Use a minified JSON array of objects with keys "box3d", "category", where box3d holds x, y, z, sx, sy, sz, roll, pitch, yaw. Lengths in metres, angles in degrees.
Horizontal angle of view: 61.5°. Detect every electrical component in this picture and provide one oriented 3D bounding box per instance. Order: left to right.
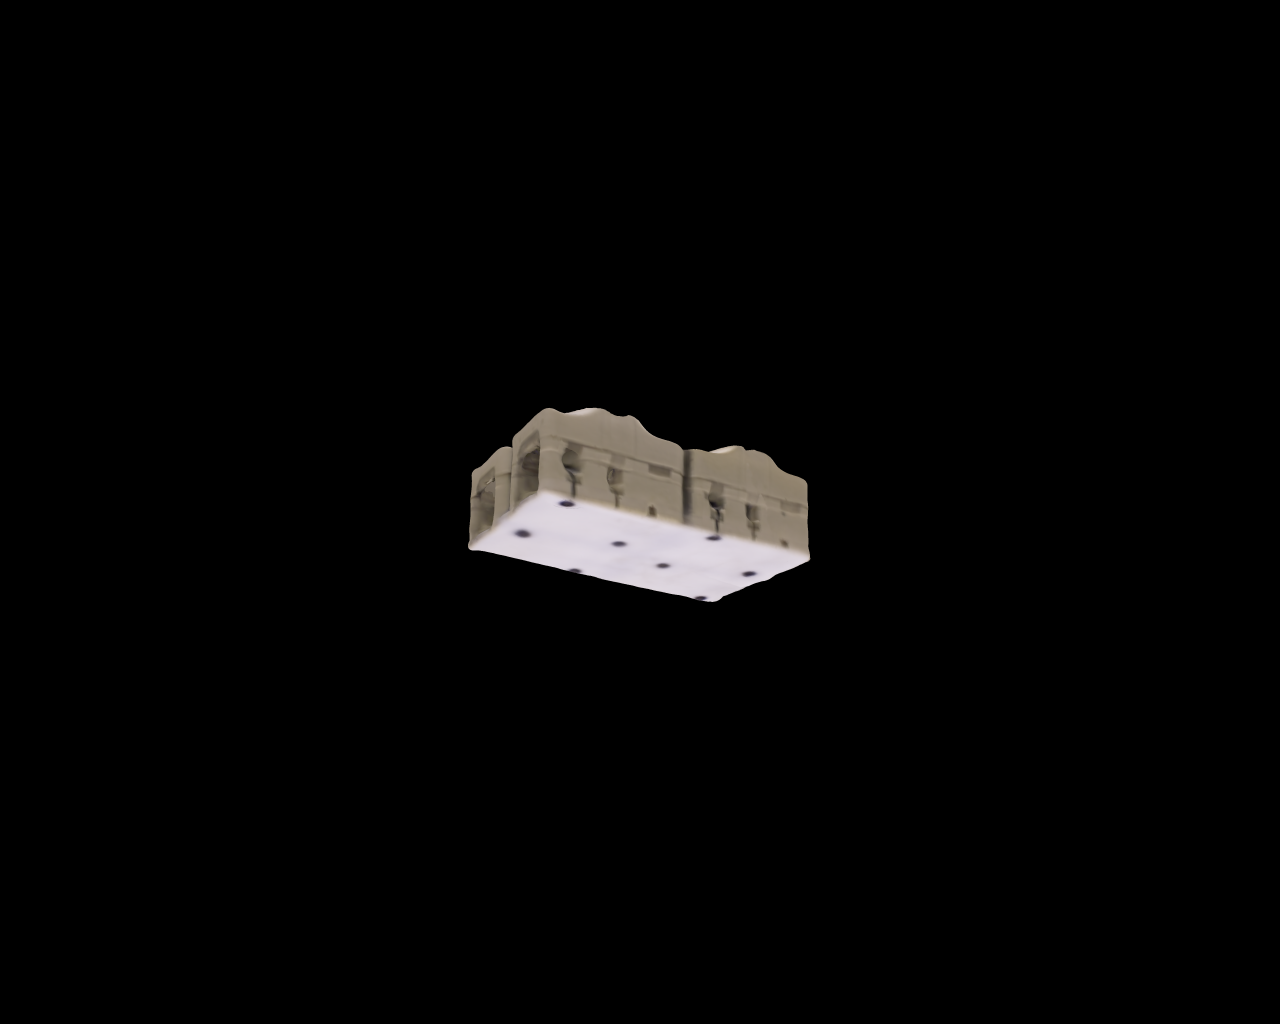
[{"box3d":[0.001,-0.003,0.650,0.186,0.060,0.105,14,-27,-29],"category":"electrical component"}]
